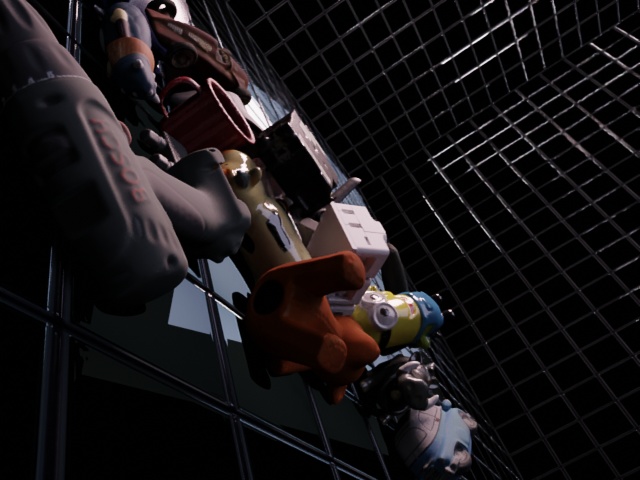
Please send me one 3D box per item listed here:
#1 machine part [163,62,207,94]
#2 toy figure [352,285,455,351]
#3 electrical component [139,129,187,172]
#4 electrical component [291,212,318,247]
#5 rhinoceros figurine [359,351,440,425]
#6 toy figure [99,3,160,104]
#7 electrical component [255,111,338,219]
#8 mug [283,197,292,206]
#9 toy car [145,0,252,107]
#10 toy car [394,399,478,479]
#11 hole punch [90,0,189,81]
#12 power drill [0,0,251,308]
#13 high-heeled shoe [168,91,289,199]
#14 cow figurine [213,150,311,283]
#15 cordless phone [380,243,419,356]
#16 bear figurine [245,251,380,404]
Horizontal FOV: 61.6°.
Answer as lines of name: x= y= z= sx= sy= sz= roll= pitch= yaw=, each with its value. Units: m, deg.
machine part: x=-0.173 y=-0.222 z=0.851 sx=0.179 sy=0.056 sz=0.179 roll=56 pitch=9 yaw=-13
toy figure: x=0.114 y=0.119 z=0.782 sx=0.180 sy=0.089 sz=0.082 roll=4 pitch=16 yaw=-39
electrical component: x=-0.156 y=-0.082 z=0.582 sx=0.063 sy=0.021 sz=0.094 roll=62 pitch=10 yaw=25
electrical component: x=-0.003 y=-0.002 z=0.784 sx=0.102 sy=0.078 sz=0.045 roll=22 pitch=35 yaw=15
rhinoceros figurine: x=0.121 y=0.211 z=0.780 sx=0.073 sy=0.112 sz=0.190 roll=62 pitch=2 yaw=8
toy figure: x=-0.211 y=-0.204 z=0.597 sx=0.064 sy=0.058 sz=0.154 roll=37 pitch=26 yaw=-49
electrical component: x=-0.028 y=-0.103 z=0.700 sx=0.114 sy=0.058 sz=0.134 roll=57 pitch=12 yaw=-16
mug: x=-0.060 y=-0.068 z=0.878 sx=0.109 sy=0.081 sz=0.107 roll=-19 pitch=83 yaw=-56
toy car: x=-0.154 y=-0.245 z=0.714 sx=0.089 sy=0.053 sz=0.202 roll=67 pitch=15 yaw=17
toy car: x=0.156 y=0.293 z=0.774 sx=0.103 sy=0.109 sz=0.161 roll=36 pitch=18 yaw=11
hole punch: x=-0.232 y=-0.301 z=0.718 sx=0.142 sy=0.092 sz=0.116 roll=49 pitch=16 yaw=-59
power drill: x=-0.142 y=-0.060 z=0.416 sx=0.232 sy=0.086 sz=0.207 roll=62 pitch=6 yaw=14
high-heeled shoe: x=-0.097 y=-0.116 z=0.753 sx=0.248 sy=0.086 sz=0.145 roll=8 pitch=50 yaw=-51
cow figurine: x=-0.072 y=-0.013 z=0.619 sx=0.195 sy=0.085 sz=0.127 roll=62 pitch=8 yaw=0
cordless phone: x=0.107 y=0.088 z=0.911 sx=0.147 sy=0.089 sz=0.184 roll=-153 pitch=-131 yaw=-68
bear figurine: x=0.015 y=0.103 z=0.565 sx=0.195 sy=0.132 sz=0.120 roll=44 pitch=55 yaw=-41
